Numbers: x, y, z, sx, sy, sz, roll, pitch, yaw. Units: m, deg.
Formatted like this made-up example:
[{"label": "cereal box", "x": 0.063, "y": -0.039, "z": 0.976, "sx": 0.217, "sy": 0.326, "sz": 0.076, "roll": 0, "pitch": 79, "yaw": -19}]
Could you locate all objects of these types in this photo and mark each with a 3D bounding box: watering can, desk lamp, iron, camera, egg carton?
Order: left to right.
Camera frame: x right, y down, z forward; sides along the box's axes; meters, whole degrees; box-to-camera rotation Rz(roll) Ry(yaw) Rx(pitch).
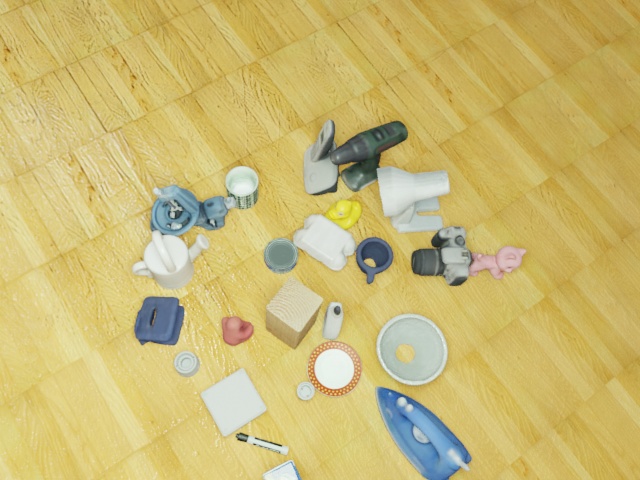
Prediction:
[{"label": "watering can", "x": -0.344, "y": 0.035, "z": 1.317, "sx": 0.101, "sy": 0.194, "sz": 0.173, "roll": 44, "pitch": 71, "yaw": 11}, {"label": "egg carton", "x": 0.013, "y": 0.005, "z": 1.433, "sx": 0.150, "sy": 0.069, "sz": 0.107, "roll": 33, "pitch": 69, "yaw": 7}, {"label": "desk lamp", "x": 0.226, "y": -0.105, "z": 1.421, "sx": 0.203, "sy": 0.213, "sz": 0.118, "roll": -4, "pitch": 69, "yaw": -7}, {"label": "iron", "x": 0.222, "y": 0.415, "z": 1.256, "sx": 0.119, "sy": 0.141, "sz": 0.258, "roll": -40, "pitch": 78, "yaw": -18}, {"label": "camera", "x": 0.301, "y": 0.037, "z": 1.434, "sx": 0.137, "sy": 0.101, "sz": 0.143, "roll": 0, "pitch": 69, "yaw": -6}]

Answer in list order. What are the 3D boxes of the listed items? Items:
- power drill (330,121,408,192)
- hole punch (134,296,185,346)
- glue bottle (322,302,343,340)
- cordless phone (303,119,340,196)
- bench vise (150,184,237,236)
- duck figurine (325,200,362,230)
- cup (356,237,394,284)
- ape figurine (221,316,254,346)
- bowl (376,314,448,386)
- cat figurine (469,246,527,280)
[{"label": "power drill", "x": 0.114, "y": -0.209, "z": 1.452, "sx": 0.230, "sy": 0.208, "sz": 0.075, "roll": -32, "pitch": 75, "yaw": -16}, {"label": "hole punch", "x": -0.371, "y": 0.185, "z": 1.311, "sx": 0.101, "sy": 0.091, "sz": 0.108, "roll": 8, "pitch": 68, "yaw": -3}, {"label": "glue bottle", "x": 0.032, "y": 0.176, "z": 1.312, "sx": 0.037, "sy": 0.173, "sz": 0.078, "roll": 5, "pitch": 68, "yaw": -3}, {"label": "cordless phone", "x": 0.010, "y": -0.208, "z": 1.453, "sx": 0.094, "sy": 0.185, "sz": 0.147, "roll": -3, "pitch": 69, "yaw": -7}, {"label": "bench vise", "x": -0.311, "y": -0.091, "z": 1.355, "sx": 0.208, "sy": 0.220, "sz": 0.121, "roll": -29, "pitch": 74, "yaw": -16}, {"label": "duck figurine", "x": 0.061, "y": -0.074, "z": 1.460, "sx": 0.105, "sy": 0.086, "sz": 0.077, "roll": -27, "pitch": 74, "yaw": -15}, {"label": "cup", "x": 0.126, "y": 0.062, "z": 1.409, "sx": 0.091, "sy": 0.095, "sz": 0.118, "roll": 12, "pitch": 68, "yaw": -1}, {"label": "ape figurine", "x": -0.195, "y": 0.202, "z": 1.322, "sx": 0.077, "sy": 0.092, "sz": 0.076, "roll": 38, "pitch": 70, "yaw": 9}, {"label": "bowl", "x": 0.211, "y": 0.263, "z": 1.350, "sx": 0.167, "sy": 0.075, "sz": 0.167, "roll": 2, "pitch": 69, "yaw": -5}, {"label": "cat figurine", "x": 0.446, "y": 0.049, "z": 1.435, "sx": 0.128, "sy": 0.118, "sz": 0.067, "roll": 5, "pitch": 68, "yaw": -4}]
